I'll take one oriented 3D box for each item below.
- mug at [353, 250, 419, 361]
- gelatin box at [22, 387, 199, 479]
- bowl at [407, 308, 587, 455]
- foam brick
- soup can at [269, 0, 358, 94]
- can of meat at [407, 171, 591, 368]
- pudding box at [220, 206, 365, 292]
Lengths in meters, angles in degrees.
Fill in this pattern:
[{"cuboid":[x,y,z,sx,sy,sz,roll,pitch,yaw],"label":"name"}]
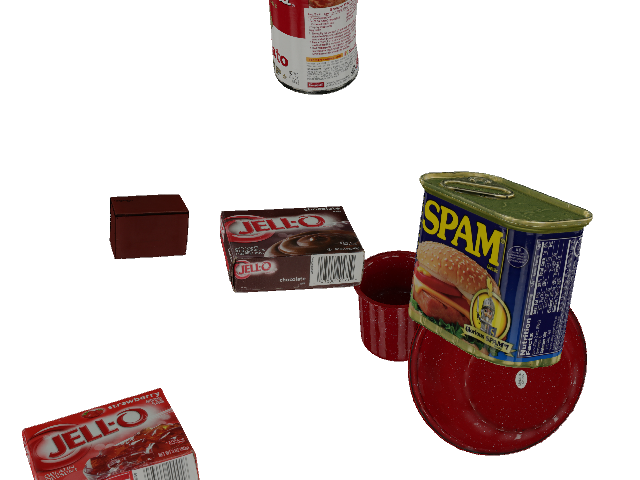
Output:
[{"cuboid":[0.087,0.076,1.095,0.093,0.081,0.117,-22,40,-22],"label":"mug"},{"cuboid":[-0.124,0.126,0.626,0.089,0.030,0.073,-14,27,-18],"label":"gelatin box"},{"cuboid":[0.158,0.110,0.898,0.162,0.162,0.055,0,6,-9],"label":"bowl"},{"cuboid":[-0.183,-0.016,1.134,0.078,0.051,0.053,-3,24,-16],"label":"foam brick"},{"cuboid":[-0.004,-0.169,0.792,0.068,0.102,0.068,-1,44,1],"label":"soup can"},{"cuboid":[0.095,0.014,0.592,0.057,0.084,0.102,-5,20,-31],"label":"can of meat"},{"cuboid":[-0.026,0.006,0.917,0.113,0.039,0.090,-1,28,-12],"label":"pudding box"}]
